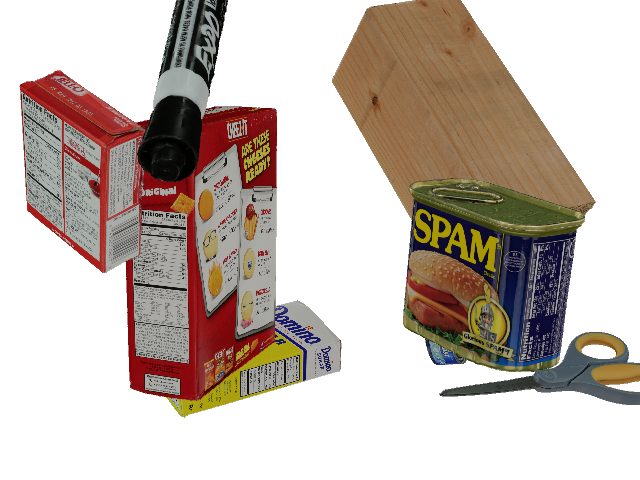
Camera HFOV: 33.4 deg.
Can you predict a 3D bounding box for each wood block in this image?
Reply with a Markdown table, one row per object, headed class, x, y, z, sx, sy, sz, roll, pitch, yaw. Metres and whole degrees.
| class | x | y | z | sx | sy | sz | roll | pitch | yaw |
| --- | --- | --- | --- | --- | --- | --- | --- | --- | --- |
| wood block | 0.102 | -0.077 | 0.812 | 0.090 | 0.206 | 0.091 | -14 | -27 | -29 |

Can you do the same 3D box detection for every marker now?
| class | x | y | z | sx | sy | sz | roll | pitch | yaw |
| --- | --- | --- | --- | --- | --- | --- | --- | --- | --- |
| marker | -0.045 | -0.063 | 0.365 | 0.020 | 0.020 | 0.121 | 0 | 44 | 3 |

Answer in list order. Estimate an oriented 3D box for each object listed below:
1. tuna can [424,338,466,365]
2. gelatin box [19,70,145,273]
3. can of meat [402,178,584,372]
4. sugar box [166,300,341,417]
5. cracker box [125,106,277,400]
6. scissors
| class | x | y | z | sx | sy | sz | roll | pitch | yaw |
| --- | --- | --- | --- | --- | --- | --- | --- | --- | --- |
| tuna can | 0.150 | 0.105 | 1.271 | 0.034 | 0.086 | 0.086 | -7 | -3 | 21 |
| gelatin box | -0.131 | -0.038 | 0.588 | 0.073 | 0.089 | 0.030 | 34 | 44 | 28 |
| can of meat | 0.091 | 0.018 | 0.592 | 0.057 | 0.084 | 0.102 | -8 | 20 | -33 |
| sugar box | -0.077 | 0.115 | 1.072 | 0.176 | 0.048 | 0.093 | -16 | 32 | -25 |
| cracker box | -0.096 | 0.003 | 0.880 | 0.072 | 0.214 | 0.164 | 5 | 13 | 19 |
| scissors | 0.188 | 0.104 | 0.883 | 0.201 | 0.016 | 0.096 | 4 | 29 | -8 |
